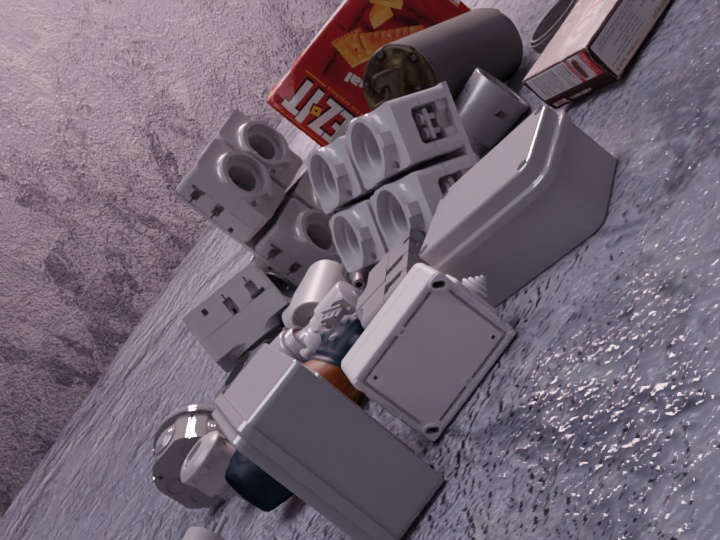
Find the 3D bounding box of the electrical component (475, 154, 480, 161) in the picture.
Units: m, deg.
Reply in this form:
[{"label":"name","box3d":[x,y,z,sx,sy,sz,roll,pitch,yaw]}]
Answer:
[{"label":"electrical component","box3d":[0.079,-0.087,0.903,0.040,0.040,0.078,-51,12,10]}]

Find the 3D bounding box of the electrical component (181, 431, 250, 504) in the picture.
[{"label":"electrical component","box3d":[-0.107,0.161,0.848,0.048,0.062,0.048,-50,13,15]}]

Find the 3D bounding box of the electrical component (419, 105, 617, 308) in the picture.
[{"label":"electrical component","box3d":[0.096,-0.038,0.665,0.113,0.057,0.078,-42,16,41]}]

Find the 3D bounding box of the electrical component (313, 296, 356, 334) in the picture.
[{"label":"electrical component","box3d":[-0.008,0.048,0.832,0.040,0.046,0.040,-45,16,17]}]

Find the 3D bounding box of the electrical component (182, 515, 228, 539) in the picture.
[{"label":"electrical component","box3d":[-0.119,0.215,0.786,0.077,0.043,0.079,-39,18,49]}]

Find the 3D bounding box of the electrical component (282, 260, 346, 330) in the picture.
[{"label":"electrical component","box3d":[-0.047,0.039,1.010,0.079,0.043,0.077,-46,14,28]}]

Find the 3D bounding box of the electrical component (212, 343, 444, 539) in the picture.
[{"label":"electrical component","box3d":[-0.022,0.097,0.604,0.056,0.109,0.109,-52,12,-8]}]

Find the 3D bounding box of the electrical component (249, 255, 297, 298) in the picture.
[{"label":"electrical component","box3d":[-0.082,0.004,1.162,0.044,0.077,0.079,-59,13,-25]}]

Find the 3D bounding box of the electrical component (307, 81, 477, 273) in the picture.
[{"label":"electrical component","box3d":[0.022,-0.066,0.865,0.060,0.105,0.186,-21,-1,-23]}]

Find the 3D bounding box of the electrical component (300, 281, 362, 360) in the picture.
[{"label":"electrical component","box3d":[-0.023,0.045,0.912,0.078,0.040,0.040,-49,13,18]}]

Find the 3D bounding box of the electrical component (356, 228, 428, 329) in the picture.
[{"label":"electrical component","box3d":[0.035,0.020,0.747,0.055,0.050,0.089,-48,13,22]}]

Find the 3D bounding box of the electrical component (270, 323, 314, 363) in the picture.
[{"label":"electrical component","box3d":[-0.055,0.070,0.956,0.062,0.043,0.043,-46,14,23]}]

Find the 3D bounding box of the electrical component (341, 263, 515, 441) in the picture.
[{"label":"electrical component","box3d":[0.042,0.041,0.635,0.096,0.062,0.061,-53,12,0]}]

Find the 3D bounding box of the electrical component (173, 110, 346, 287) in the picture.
[{"label":"electrical component","box3d":[-0.082,-0.069,1.105,0.060,0.186,0.105,-42,16,42]}]

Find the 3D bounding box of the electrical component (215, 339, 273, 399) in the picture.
[{"label":"electrical component","box3d":[-0.100,0.114,0.995,0.077,0.044,0.079,-47,14,26]}]

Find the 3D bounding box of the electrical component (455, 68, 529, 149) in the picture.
[{"label":"electrical component","box3d":[0.107,-0.135,0.907,0.047,0.055,0.055,-53,12,18]}]

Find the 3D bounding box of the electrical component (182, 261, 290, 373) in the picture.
[{"label":"electrical component","box3d":[-0.119,0.054,1.092,0.089,0.061,0.150,-40,-6,-8]}]

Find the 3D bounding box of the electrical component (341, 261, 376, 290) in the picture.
[{"label":"electrical component","box3d":[0.000,0.000,0.969,0.035,0.035,0.061,-48,15,21]}]

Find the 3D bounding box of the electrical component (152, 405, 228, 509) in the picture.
[{"label":"electrical component","box3d":[-0.141,0.162,0.933,0.080,0.080,0.051,-49,18,16]}]
